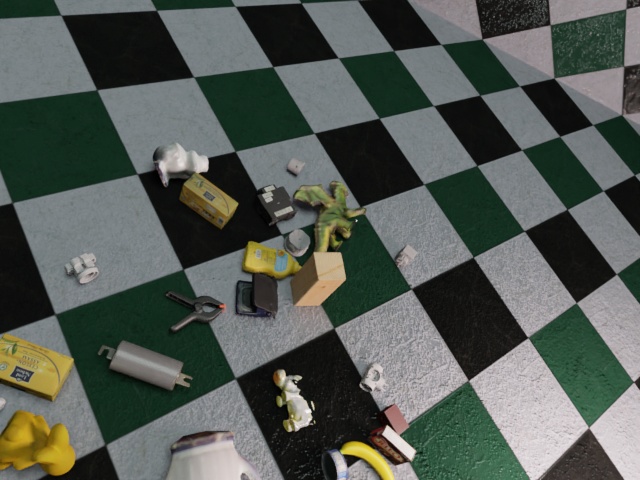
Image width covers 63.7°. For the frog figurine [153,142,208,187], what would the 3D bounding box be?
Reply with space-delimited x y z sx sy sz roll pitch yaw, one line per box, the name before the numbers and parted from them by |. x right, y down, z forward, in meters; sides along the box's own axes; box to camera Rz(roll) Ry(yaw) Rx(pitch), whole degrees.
frog figurine | -0.442 -0.251 1.633 0.160 0.134 0.125 -24 43 -15

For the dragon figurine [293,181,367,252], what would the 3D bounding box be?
dragon figurine | 0.005 -0.089 1.766 0.244 0.119 0.417 40 43 10

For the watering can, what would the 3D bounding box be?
watering can | -0.307 0.575 1.206 0.348 0.102 0.229 -2 61 -27
